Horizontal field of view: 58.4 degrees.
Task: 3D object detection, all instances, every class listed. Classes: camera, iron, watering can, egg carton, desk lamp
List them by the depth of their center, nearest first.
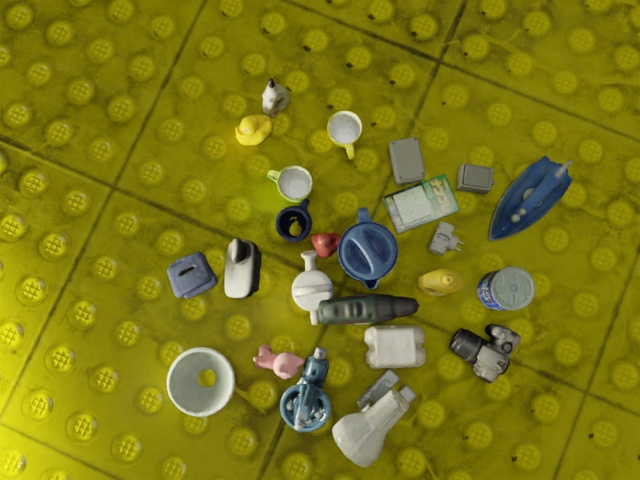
[{"bbox_3d":[0.132,0.411,1.339,0.118,0.213,0.203,43,86,7],"label":"desk lamp"},{"bbox_3d":[-0.021,0.116,1.390,0.101,0.194,0.173,-27,83,-2],"label":"watering can"},{"bbox_3d":[0.400,0.262,1.408,0.136,0.101,0.143,31,84,5],"label":"camera"},{"bbox_3d":[0.187,0.265,1.429,0.150,0.069,0.107,-3,82,1],"label":"egg carton"},{"bbox_3d":[0.527,-0.099,1.432,0.118,0.141,0.258,42,86,6],"label":"iron"}]

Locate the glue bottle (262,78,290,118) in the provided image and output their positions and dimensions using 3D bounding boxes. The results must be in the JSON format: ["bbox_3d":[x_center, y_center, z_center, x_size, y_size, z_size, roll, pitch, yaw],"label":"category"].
[{"bbox_3d":[-0.118,-0.373,1.467,0.037,0.173,0.078,41,86,6],"label":"glue bottle"}]

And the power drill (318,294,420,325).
[{"bbox_3d":[0.112,0.165,1.374,0.229,0.208,0.076,-5,82,1],"label":"power drill"}]

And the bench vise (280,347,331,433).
[{"bbox_3d":[-0.037,0.359,1.346,0.121,0.220,0.207,-3,82,1],"label":"bench vise"}]

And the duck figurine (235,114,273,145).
[{"bbox_3d":[-0.176,-0.299,1.503,0.104,0.086,0.077,-28,83,-2],"label":"duck figurine"}]

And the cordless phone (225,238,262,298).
[{"bbox_3d":[-0.201,0.067,1.406,0.094,0.185,0.148,-1,82,2],"label":"cordless phone"}]

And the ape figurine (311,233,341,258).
[{"bbox_3d":[0.013,0.005,1.455,0.077,0.092,0.076,23,84,5],"label":"ape figurine"}]

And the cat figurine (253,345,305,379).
[{"bbox_3d":[-0.103,0.303,1.407,0.127,0.118,0.067,13,83,3],"label":"cat figurine"}]

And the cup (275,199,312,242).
[{"bbox_3d":[-0.058,-0.047,1.462,0.091,0.095,0.118,27,84,5],"label":"cup"}]

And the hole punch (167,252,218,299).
[{"bbox_3d":[-0.330,0.088,1.453,0.108,0.091,0.101,-28,83,-2],"label":"hole punch"}]

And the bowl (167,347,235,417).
[{"bbox_3d":[-0.288,0.350,1.427,0.167,0.075,0.167,0,83,1],"label":"bowl"}]
